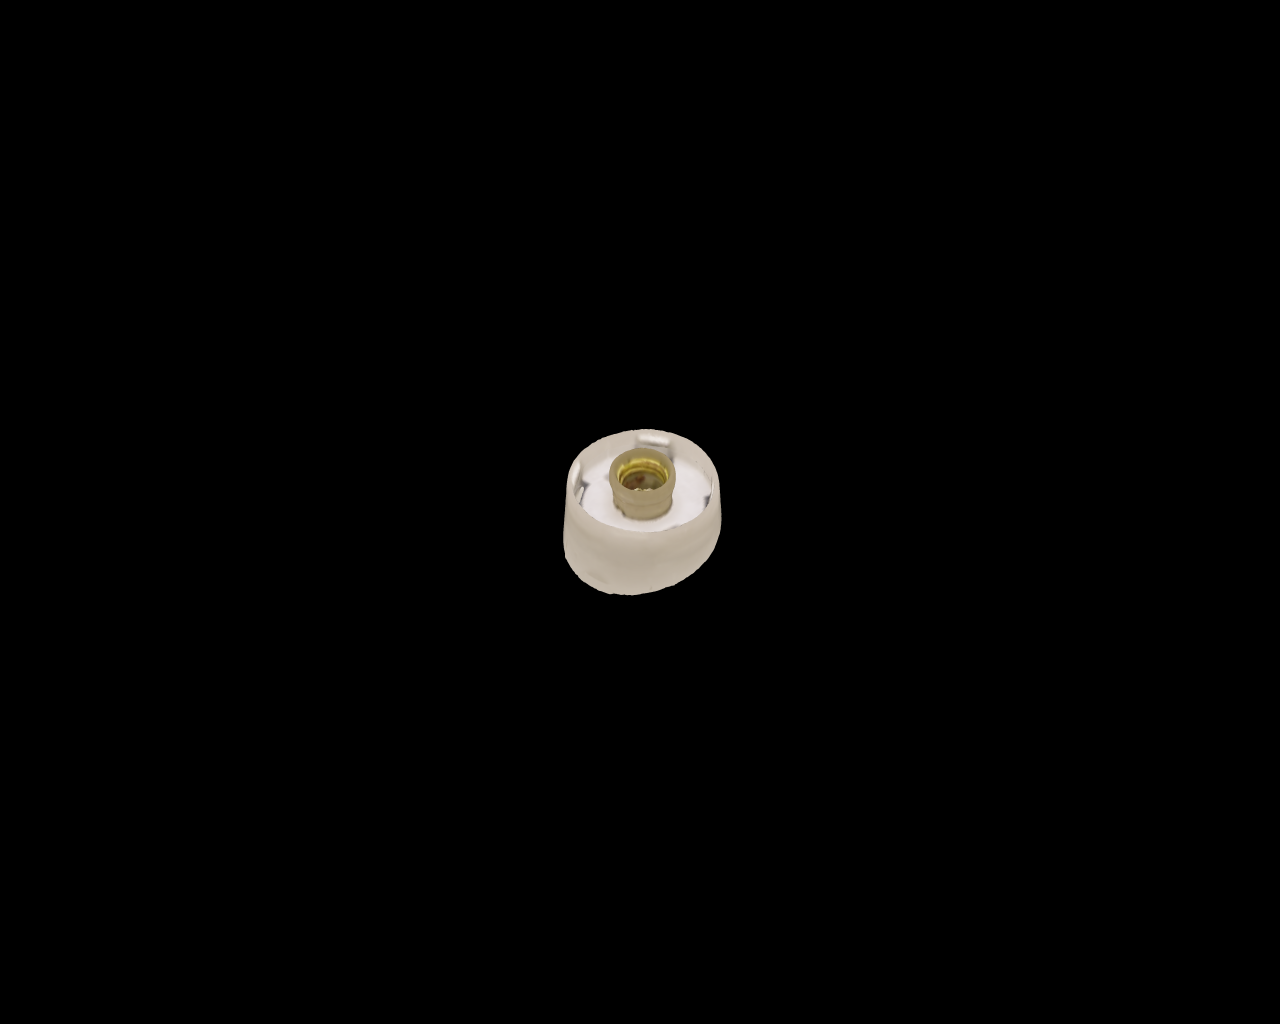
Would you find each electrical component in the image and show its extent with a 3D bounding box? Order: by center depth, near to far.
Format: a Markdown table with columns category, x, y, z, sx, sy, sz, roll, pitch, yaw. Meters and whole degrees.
| category | x | y | z | sx | sy | sz | roll | pitch | yaw |
| --- | --- | --- | --- | --- | --- | --- | --- | --- | --- |
| electrical component | 0.001 | -0.003 | 0.650 | 0.099 | 0.099 | 0.064 | 0 | -45 | 0 |
